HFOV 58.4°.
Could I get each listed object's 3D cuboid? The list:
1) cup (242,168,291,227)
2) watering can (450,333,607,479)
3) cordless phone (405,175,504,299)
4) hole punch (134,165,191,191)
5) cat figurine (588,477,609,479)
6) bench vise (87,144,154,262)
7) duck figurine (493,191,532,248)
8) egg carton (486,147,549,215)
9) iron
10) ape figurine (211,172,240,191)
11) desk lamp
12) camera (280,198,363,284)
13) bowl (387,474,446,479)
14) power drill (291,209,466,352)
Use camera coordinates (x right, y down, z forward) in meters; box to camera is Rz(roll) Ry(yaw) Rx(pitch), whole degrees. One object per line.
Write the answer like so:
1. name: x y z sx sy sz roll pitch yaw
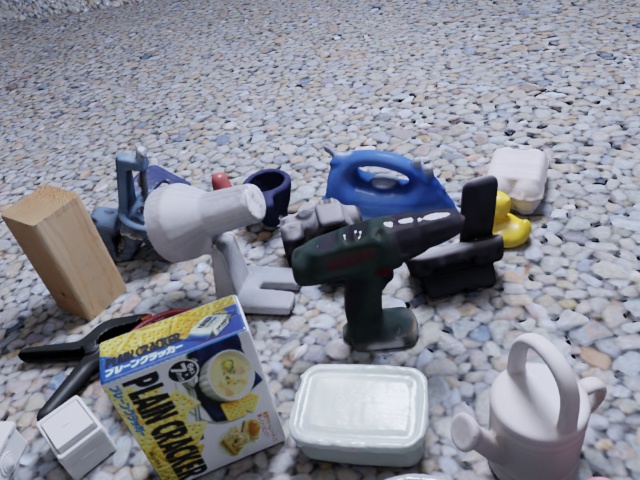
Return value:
1. cup: -0.090 -0.065 1.067 0.091 0.095 0.117 -12 38 -1
2. watering can: 0.224 0.183 0.603 0.173 0.194 0.100 -34 44 -26
3. cordless phone: 0.201 -0.013 0.859 0.147 0.185 0.094 -16 39 -6
4. hole punch: -0.320 -0.094 1.160 0.100 0.091 0.109 8 42 23
5. cat figurine: 0.282 0.279 0.532 0.067 0.118 0.127 -26 41 -18
6. bench vise: -0.338 -0.058 1.016 0.207 0.220 0.121 -15 39 -4
7. duck figurine: 0.297 -0.040 0.949 0.104 0.086 0.078 15 45 29
8. egg carton: 0.354 -0.111 1.037 0.107 0.069 0.150 7 42 21
9. iron: 0.123 -0.103 1.024 0.257 0.142 0.119 6 41 20
10. ape figurine: -0.186 -0.093 1.127 0.078 0.092 0.076 -9 38 2
11. desk lamp: -0.147 0.006 0.897 0.203 0.214 0.118 1 40 14
12. camera: 0.009 0.003 0.953 0.143 0.101 0.136 -12 38 -1
13. bowl: 0.098 0.323 0.557 0.167 0.075 0.167 -7 39 6
14. power drill: 0.083 0.055 0.785 0.229 0.209 0.075 -8 39 4
